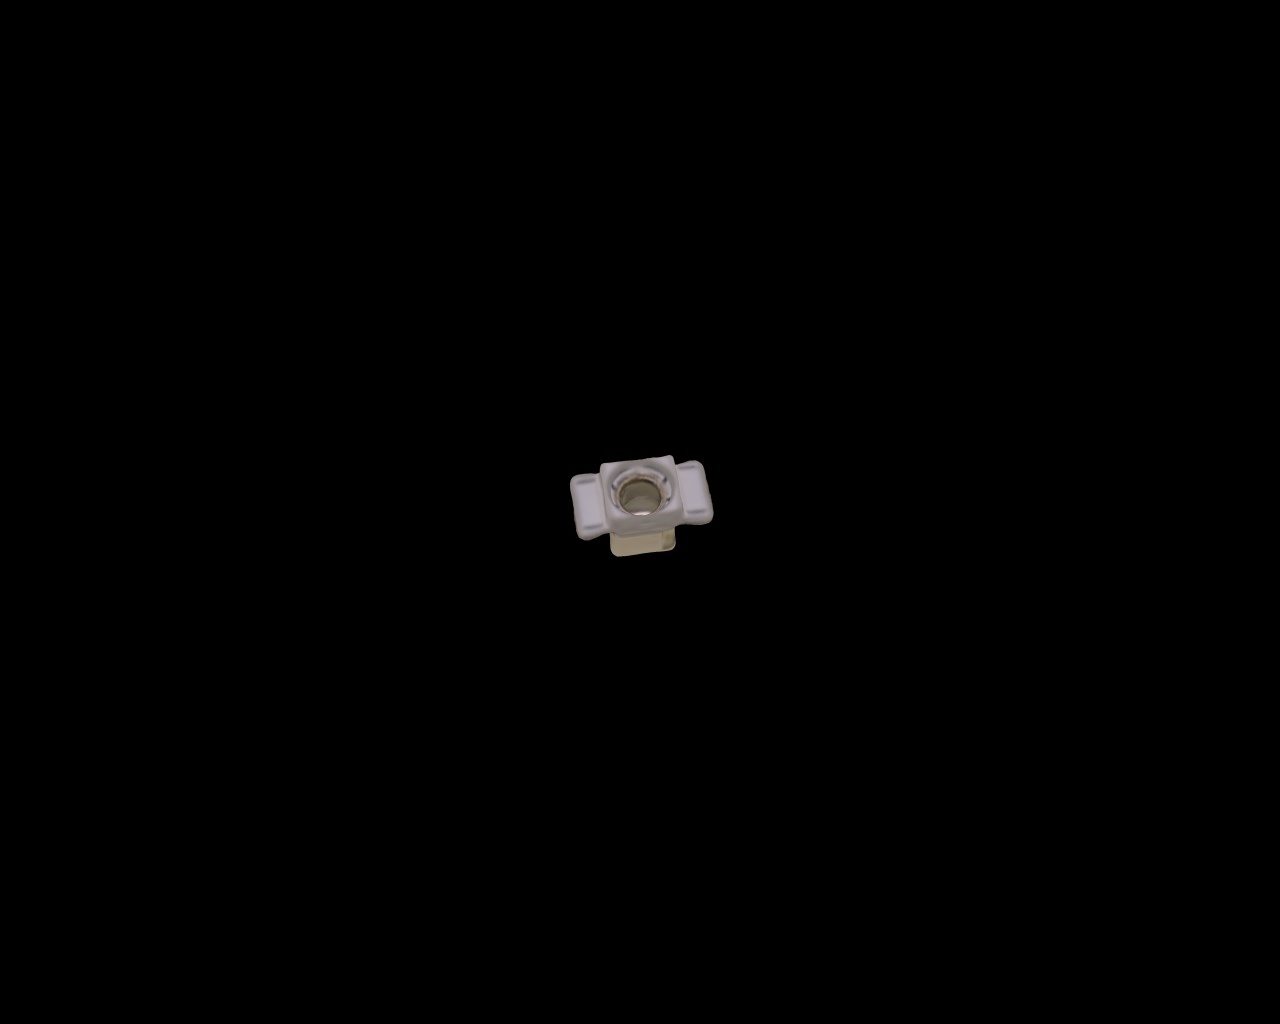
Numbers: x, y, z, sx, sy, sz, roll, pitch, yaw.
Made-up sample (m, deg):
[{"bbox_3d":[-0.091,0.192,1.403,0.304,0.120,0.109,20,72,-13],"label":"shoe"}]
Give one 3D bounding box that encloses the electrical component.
[{"bbox_3d":[0.001,-0.003,0.650,0.081,0.042,0.063,-6,-27,-3],"label":"electrical component"}]
